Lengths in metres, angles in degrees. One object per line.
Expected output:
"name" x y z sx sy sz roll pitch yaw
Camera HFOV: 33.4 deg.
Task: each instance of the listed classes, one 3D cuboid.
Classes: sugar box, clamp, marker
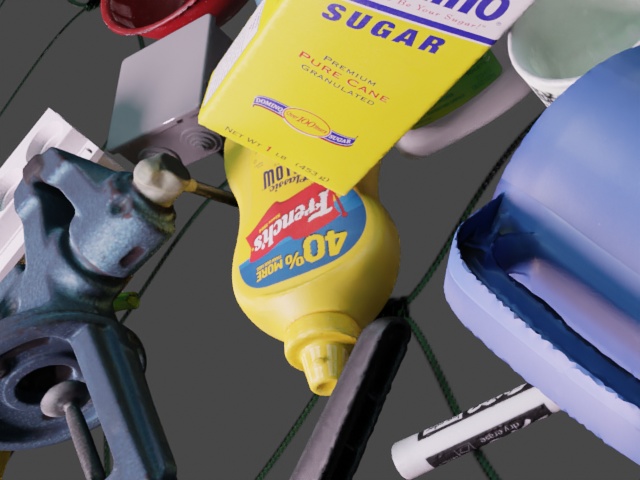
"sugar box" 0.020 -0.098 0.505 0.176 0.093 0.048 -44 26 50
"clamp" -0.003 0.158 0.496 0.210 0.036 0.165 -43 51 19
"marker" 0.087 0.079 0.490 0.121 0.020 0.020 -30 46 23

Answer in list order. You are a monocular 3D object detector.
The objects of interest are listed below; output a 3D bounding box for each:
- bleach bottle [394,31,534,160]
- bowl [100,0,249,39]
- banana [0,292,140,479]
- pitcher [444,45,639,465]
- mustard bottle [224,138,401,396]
"bleach bottle" 0.013 -0.144 0.538 0.103 0.250 0.068 -30 46 23
"bowl" -0.095 -0.212 0.831 0.162 0.055 0.162 -23 49 29
"banana" -0.201 0.104 0.718 0.070 0.037 0.198 26 81 50
"pitcher" 0.167 0.040 0.358 0.149 0.144 0.243 -46 44 2
"mustard bottle" -0.004 0.000 0.598 0.096 0.058 0.191 -21 50 17
